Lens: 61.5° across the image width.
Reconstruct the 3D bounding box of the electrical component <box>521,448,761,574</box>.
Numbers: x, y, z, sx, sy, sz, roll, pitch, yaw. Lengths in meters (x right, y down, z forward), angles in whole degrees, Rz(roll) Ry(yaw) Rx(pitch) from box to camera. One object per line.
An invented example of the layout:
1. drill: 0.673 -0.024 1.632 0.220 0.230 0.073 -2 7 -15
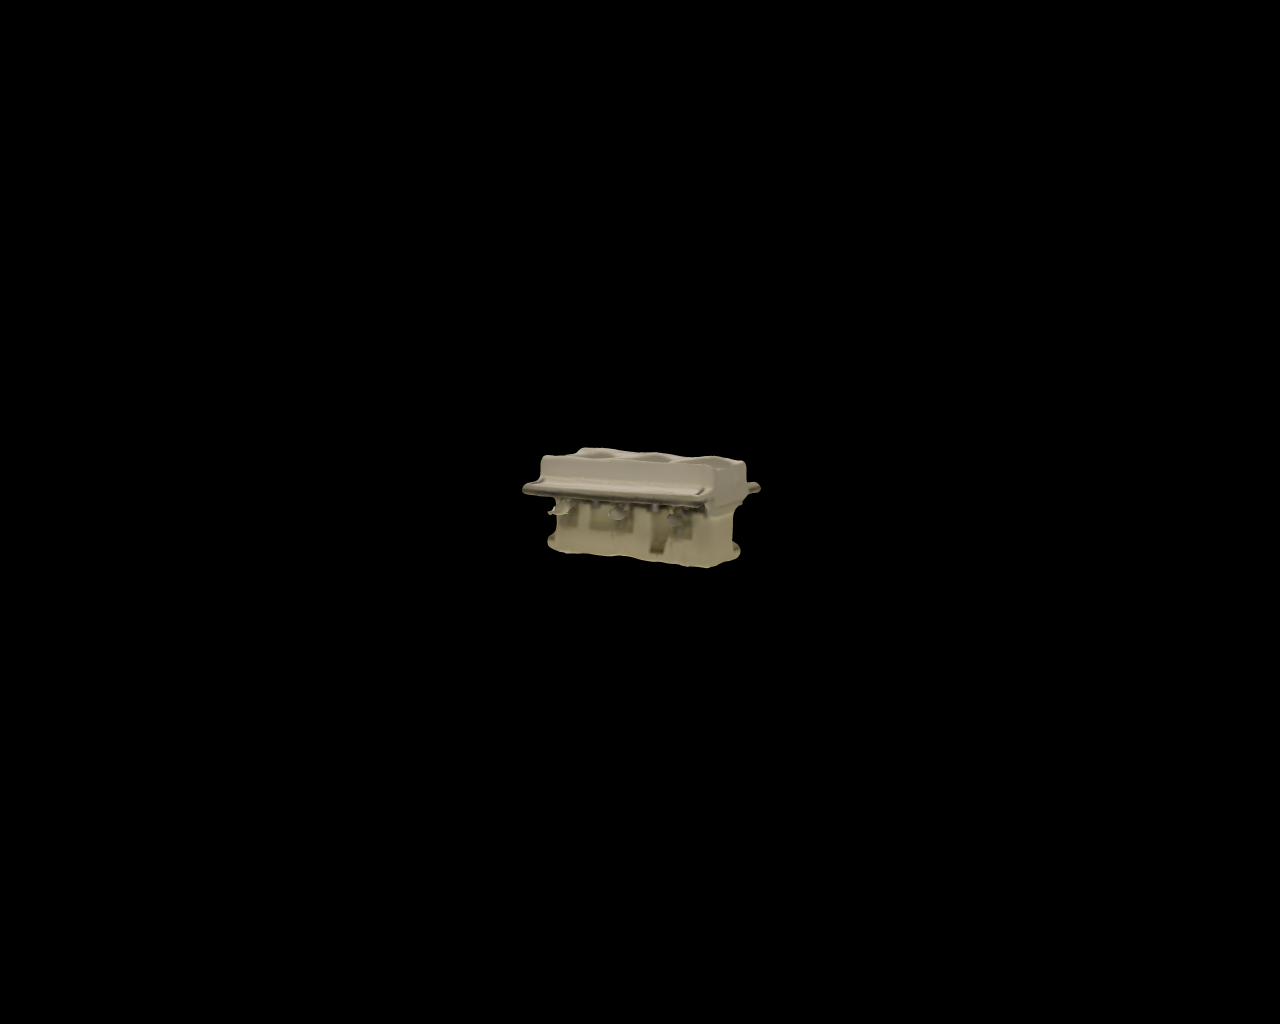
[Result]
1. electrical component: 0.001 -0.003 0.650 0.121 0.063 0.079 6 11 32
